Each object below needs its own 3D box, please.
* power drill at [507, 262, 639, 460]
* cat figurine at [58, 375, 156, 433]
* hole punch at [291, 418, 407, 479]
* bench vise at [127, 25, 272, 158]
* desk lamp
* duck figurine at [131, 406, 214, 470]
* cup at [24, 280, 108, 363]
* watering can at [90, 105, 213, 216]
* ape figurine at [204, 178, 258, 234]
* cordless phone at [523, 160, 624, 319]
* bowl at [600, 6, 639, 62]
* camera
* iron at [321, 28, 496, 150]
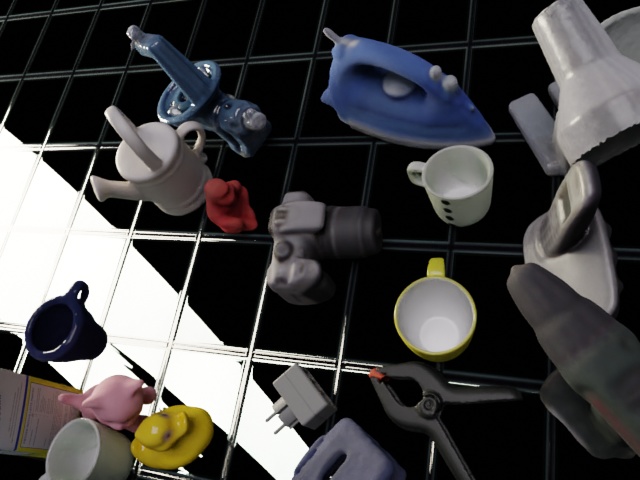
[{"bbox_3d":[0.262,0.137,0.535,0.075,0.209,0.229,-40,60,-2],"label":"power drill"},{"bbox_3d":[-0.270,0.206,0.731,0.127,0.118,0.067,-2,66,18],"label":"cat figurine"},{"bbox_3d":[0.024,0.260,0.624,0.100,0.091,0.109,37,82,29],"label":"hole punch"},{"bbox_3d":[-0.170,-0.227,0.838,0.206,0.220,0.121,7,69,21],"label":"bench vise"},{"bbox_3d":[0.298,-0.156,0.655,0.118,0.214,0.203,-24,61,7],"label":"desk lamp"},{"bbox_3d":[-0.194,0.241,0.708,0.104,0.086,0.077,-24,61,7],"label":"duck figurine"},{"bbox_3d":[-0.341,0.122,0.806,0.091,0.095,0.118,12,71,23],"label":"cup"},{"bbox_3d":[-0.247,-0.114,0.827,0.100,0.194,0.173,27,77,27],"label":"watering can"},{"bbox_3d":[-0.135,-0.055,0.821,0.076,0.092,0.078,10,70,22],"label":"ape figurine"},{"bbox_3d":[0.268,0.013,0.603,0.094,0.185,0.147,-10,64,14],"label":"cordless phone"},{"bbox_3d":[0.414,-0.209,0.720,0.167,0.075,0.167,-7,64,15],"label":"bowl"},{"bbox_3d":[0.007,0.003,0.743,0.136,0.101,0.143,-2,66,18],"label":"camera"},{"bbox_3d":[0.117,-0.213,0.782,0.257,0.142,0.119,25,76,26],"label":"iron"}]
